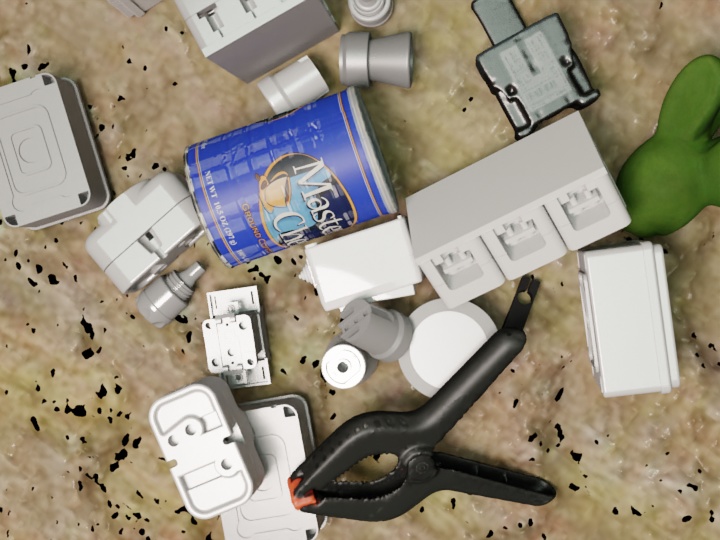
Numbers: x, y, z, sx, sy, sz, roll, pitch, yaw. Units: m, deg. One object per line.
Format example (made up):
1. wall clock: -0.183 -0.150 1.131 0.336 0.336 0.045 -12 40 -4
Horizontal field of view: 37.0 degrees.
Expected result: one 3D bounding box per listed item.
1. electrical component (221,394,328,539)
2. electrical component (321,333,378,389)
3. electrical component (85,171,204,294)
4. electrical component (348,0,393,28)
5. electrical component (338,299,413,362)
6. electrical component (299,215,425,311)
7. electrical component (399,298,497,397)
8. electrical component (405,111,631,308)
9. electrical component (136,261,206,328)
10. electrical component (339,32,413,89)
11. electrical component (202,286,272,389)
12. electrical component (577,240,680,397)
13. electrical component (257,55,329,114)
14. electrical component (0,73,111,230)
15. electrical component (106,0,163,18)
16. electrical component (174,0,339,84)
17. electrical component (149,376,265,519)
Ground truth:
1. electrical component: -0.074 0.162 0.867 0.078 0.057 0.113 -10 91 6
2. electrical component: -0.010 0.073 0.853 0.044 0.065 0.044 0 92 5
3. electrical component: -0.171 -0.034 0.871 0.095 0.054 0.059 -41 88 5
4. electrical component: 0.007 -0.212 0.844 0.035 0.061 0.035 0 92 6
5. electrical component: 0.011 0.045 0.819 0.040 0.046 0.040 -23 55 37
6. electrical component: 0.000 0.000 0.852 0.096 0.062 0.061 -18 90 6
7. electrical component: 0.071 0.061 0.852 0.080 0.051 0.080 0 92 6
8. electrical component: 0.117 -0.042 0.810 0.150 0.089 0.061 -26 122 15
9. electrical component: -0.152 0.017 0.881 0.061 0.035 0.035 -42 88 3
10. electrical component: 0.013 -0.166 0.853 0.055 0.045 0.045 1 92 6
11. electrical component: -0.099 0.056 0.863 0.042 0.064 0.081 -9 92 4
12. electrical component: 0.199 0.034 0.810 0.056 0.109 0.108 -8 91 8
13. electrical component: -0.053 -0.145 0.864 0.046 0.040 0.040 -33 89 0
14. electrical component: -0.258 -0.095 0.876 0.078 0.057 0.113 -17 90 6
15. electrical component: -0.196 -0.264 0.839 0.056 0.109 0.108 -31 89 3
16. electrical component: -0.076 -0.197 0.808 0.089 0.150 0.061 -29 90 6
17. electrical component: -0.113 0.131 0.809 0.054 0.059 0.095 -23 89 6
